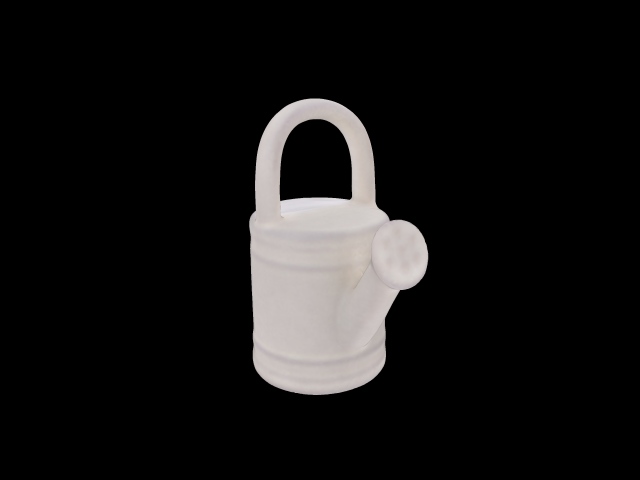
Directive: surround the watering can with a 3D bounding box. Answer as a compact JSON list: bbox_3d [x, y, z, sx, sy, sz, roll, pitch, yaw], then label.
[{"bbox_3d":[0.006,0.001,0.401,0.172,0.194,0.101,12,22,34],"label":"watering can"}]
